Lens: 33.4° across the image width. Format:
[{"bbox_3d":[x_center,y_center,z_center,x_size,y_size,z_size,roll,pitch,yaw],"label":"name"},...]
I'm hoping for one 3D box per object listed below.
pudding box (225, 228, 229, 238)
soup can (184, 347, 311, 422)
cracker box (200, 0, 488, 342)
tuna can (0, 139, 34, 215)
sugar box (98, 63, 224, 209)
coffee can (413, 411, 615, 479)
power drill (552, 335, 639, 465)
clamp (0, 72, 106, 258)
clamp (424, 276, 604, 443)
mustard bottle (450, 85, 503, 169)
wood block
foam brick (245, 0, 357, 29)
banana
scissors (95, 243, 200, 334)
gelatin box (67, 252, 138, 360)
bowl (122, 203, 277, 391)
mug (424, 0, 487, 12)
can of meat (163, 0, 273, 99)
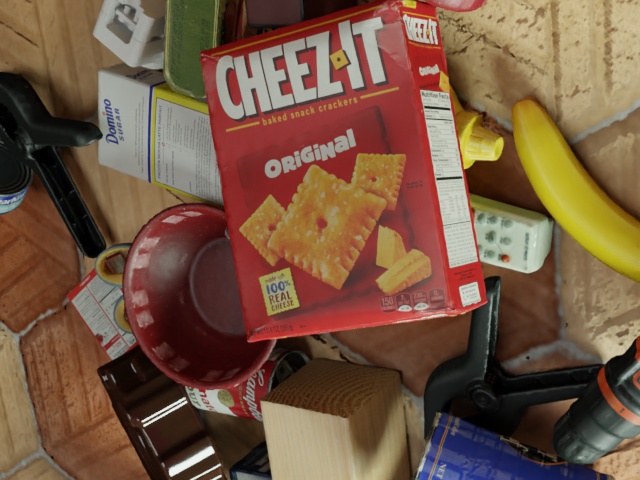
[{"bbox_3d":[-0.006,0.001,0.853,0.113,0.089,0.039,40,128,15],"label":"pudding box"},{"bbox_3d":[-0.065,0.126,0.959,0.102,0.068,0.068,5,111,35],"label":"soup can"},{"bbox_3d":[0.013,-0.045,0.745,0.164,0.072,0.214,-10,90,29],"label":"cracker box"},{"bbox_3d":[-0.330,-0.065,1.056,0.086,0.086,0.034,45,129,12],"label":"tuna can"},{"bbox_3d":[-0.115,-0.088,0.923,0.176,0.048,0.093,23,121,30],"label":"sugar box"},{"bbox_3d":[0.137,0.201,0.803,0.140,0.102,0.103,20,120,9],"label":"coffee can"},{"bbox_3d":[0.273,0.141,0.723,0.188,0.057,0.185,41,128,7],"label":"power drill"},{"bbox_3d":[-0.266,-0.086,1.020,0.210,0.036,0.165,38,142,31],"label":"clamp"},{"bbox_3d":[0.128,0.104,0.831,0.120,0.039,0.172,50,126,3],"label":"clamp"},{"bbox_3d":[0.046,-0.091,0.799,0.192,0.058,0.096,18,109,29],"label":"mustard bottle"},{"bbox_3d":[0.022,0.218,0.922,0.091,0.090,0.206,4,111,34],"label":"wood block"},{"bbox_3d":[-0.014,-0.188,0.791,0.053,0.078,0.051,6,110,31],"label":"foam brick"},{"bbox_3d":[0.203,-0.020,0.736,0.198,0.037,0.070,36,106,17],"label":"banana"},{"bbox_3d":[-0.121,0.050,0.982,0.202,0.016,0.096,9,104,23],"label":"scissors"},{"bbox_3d":[-0.200,0.069,1.055,0.073,0.030,0.089,-40,83,37],"label":"gelatin box"},{"bbox_3d":[-0.091,0.045,0.922,0.162,0.055,0.162,5,100,28],"label":"bowl"},{"bbox_3d":[0.104,-0.202,0.705,0.117,0.093,0.082,19,133,-15],"label":"mug"},{"bbox_3d":[-0.076,-0.167,0.838,0.058,0.083,0.102,20,119,27],"label":"can of meat"}]
